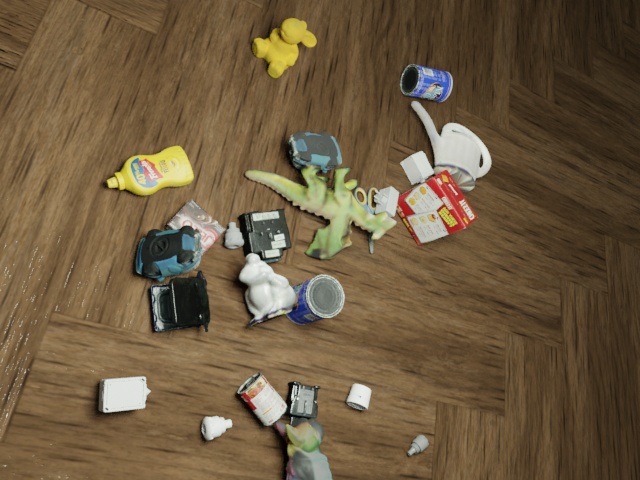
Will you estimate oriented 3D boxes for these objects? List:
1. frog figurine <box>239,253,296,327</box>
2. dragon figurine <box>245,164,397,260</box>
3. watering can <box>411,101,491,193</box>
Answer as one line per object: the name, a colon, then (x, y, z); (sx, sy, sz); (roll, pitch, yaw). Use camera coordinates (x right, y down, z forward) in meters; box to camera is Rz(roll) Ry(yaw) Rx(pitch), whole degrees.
frog figurine: (-0.132, 0.109, 1.224); (0.123, 0.161, 0.135); (-11, -14, -36)
dragon figurine: (0.004, -0.070, 1.385); (0.410, 0.245, 0.121); (0, -11, -11)
watering can: (0.414, -0.291, 1.666); (0.346, 0.228, 0.103); (26, -26, -18)
